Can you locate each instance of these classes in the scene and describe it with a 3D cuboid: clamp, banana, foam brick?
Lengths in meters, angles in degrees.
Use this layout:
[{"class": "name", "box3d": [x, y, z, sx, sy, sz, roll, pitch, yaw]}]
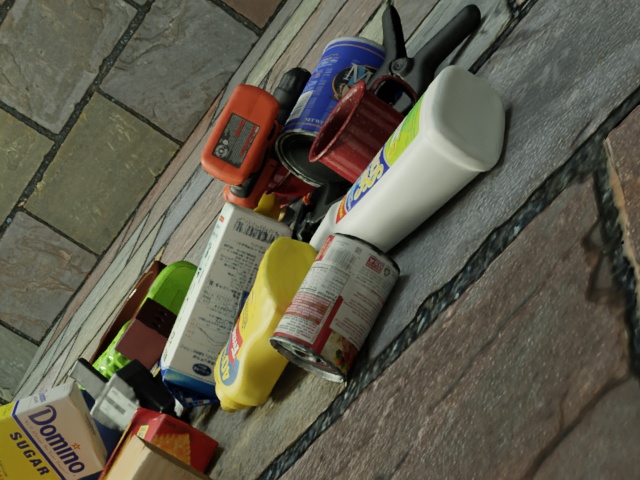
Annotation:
[{"class": "clamp", "box3d": [0.085, -0.180, 1.116, 0.120, 0.039, 0.171, 20, 74, 48]}, {"class": "banana", "box3d": [-0.081, -0.026, 1.335, 0.070, 0.037, 0.198, -33, 16, 9]}, {"class": "foam brick", "box3d": [-0.209, 0.114, 1.298, 0.051, 0.053, 0.078, -53, 9, 15]}, {"class": "clamp", "box3d": [-0.007, 0.001, 1.110, 0.165, 0.036, 0.210, -59, 12, 10]}]

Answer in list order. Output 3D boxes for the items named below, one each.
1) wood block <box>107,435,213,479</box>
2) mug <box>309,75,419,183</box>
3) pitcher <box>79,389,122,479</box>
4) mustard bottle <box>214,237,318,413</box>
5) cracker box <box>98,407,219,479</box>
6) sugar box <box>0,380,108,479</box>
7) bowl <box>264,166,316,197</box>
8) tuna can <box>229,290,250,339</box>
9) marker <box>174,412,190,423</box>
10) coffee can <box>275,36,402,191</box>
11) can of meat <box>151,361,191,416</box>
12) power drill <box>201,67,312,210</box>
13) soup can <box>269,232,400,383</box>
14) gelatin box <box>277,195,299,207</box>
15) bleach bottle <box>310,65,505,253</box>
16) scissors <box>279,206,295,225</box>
[{"class": "wood block", "box3d": [-0.173, 0.286, 0.931, 0.206, 0.090, 0.091, -59, 14, -10]}, {"class": "mug", "box3d": [0.054, -0.104, 1.035, 0.117, 0.081, 0.093, -59, 13, -10]}, {"class": "pitcher", "box3d": [-0.308, 0.299, 1.209, 0.145, 0.149, 0.242, -38, 9, 36]}, {"class": "mustard bottle", "box3d": [-0.054, 0.094, 0.969, 0.096, 0.058, 0.192, -91, 21, -48]}, {"class": "cracker box", "box3d": [-0.196, 0.276, 1.071, 0.213, 0.072, 0.164, -61, 13, -14]}, {"class": "sugar box", "box3d": [-0.317, 0.218, 1.090, 0.176, 0.093, 0.048, -20, 16, 1]}, {"class": "bowl", "box3d": [-0.004, -0.110, 1.311, 0.162, 0.055, 0.162, -52, 14, 19]}, {"class": "tuna can", "box3d": [-0.074, 0.096, 1.077, 0.086, 0.033, 0.086, -166, 91, -87]}, {"class": "marker", "box3d": [-0.186, 0.246, 1.217, 0.121, 0.020, 0.020, -56, 13, 2]}, {"class": "coffee can", "box3d": [0.025, -0.139, 1.175, 0.103, 0.102, 0.140, -33, 27, 60]}, {"class": "can of meat", "box3d": [-0.170, 0.163, 1.272, 0.102, 0.057, 0.084, -52, 12, 16]}, {"class": "power drill", "box3d": [-0.066, -0.122, 1.201, 0.184, 0.057, 0.187, -65, -8, 2]}, {"class": "soup can", "box3d": [0.013, 0.053, 0.854, 0.102, 0.068, 0.069, -61, 14, -17]}, {"class": "gelatin box", "box3d": [-0.032, -0.087, 1.414, 0.073, 0.030, 0.089, -33, 27, 56]}, {"class": "bleach bottle", "box3d": [0.057, -0.032, 0.912, 0.251, 0.068, 0.102, -48, 17, 41]}, {"class": "scissors", "box3d": [-0.069, -0.021, 1.422, 0.096, 0.016, 0.202, -52, 15, 13]}]
